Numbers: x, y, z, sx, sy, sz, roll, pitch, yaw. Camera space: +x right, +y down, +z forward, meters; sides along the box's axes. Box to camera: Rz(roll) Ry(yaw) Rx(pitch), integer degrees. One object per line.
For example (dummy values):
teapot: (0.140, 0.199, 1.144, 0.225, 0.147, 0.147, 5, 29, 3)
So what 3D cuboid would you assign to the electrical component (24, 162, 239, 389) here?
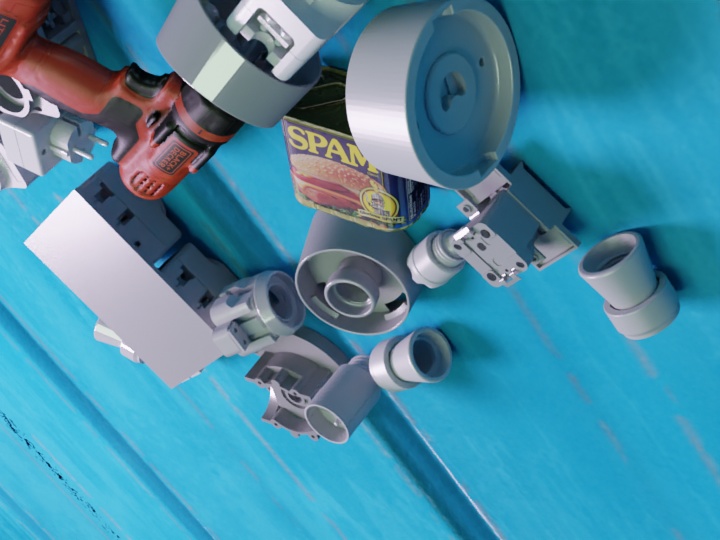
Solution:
electrical component: (-0.191, 0.005, 0.955, 0.186, 0.060, 0.105, 47, 134, -10)

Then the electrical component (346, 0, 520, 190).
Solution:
electrical component: (0.038, -0.103, 0.621, 0.060, 0.108, 0.108, 11, 136, 41)

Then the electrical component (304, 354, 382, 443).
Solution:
electrical component: (-0.006, 0.101, 0.896, 0.043, 0.081, 0.043, 24, 140, 22)

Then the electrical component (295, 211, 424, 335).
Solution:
electrical component: (0.000, 0.000, 0.818, 0.099, 0.064, 0.099, 12, 137, 12)

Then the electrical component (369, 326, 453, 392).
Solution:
electrical component: (0.040, 0.072, 0.857, 0.045, 0.045, 0.055, 49, 143, -14)

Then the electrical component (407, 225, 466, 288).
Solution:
electrical component: (0.060, -0.013, 0.757, 0.035, 0.035, 0.061, 42, 142, -5)

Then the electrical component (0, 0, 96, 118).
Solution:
electrical component: (-0.269, -0.196, 0.817, 0.089, 0.061, 0.150, 17, 139, 27)

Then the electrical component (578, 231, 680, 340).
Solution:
electrical component: (0.170, 0.010, 0.678, 0.045, 0.045, 0.055, -14, 120, 48)

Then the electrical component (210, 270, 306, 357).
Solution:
electrical component: (-0.083, 0.034, 0.902, 0.057, 0.078, 0.058, -23, 114, 30)

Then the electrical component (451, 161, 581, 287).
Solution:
electrical component: (0.094, -0.027, 0.688, 0.081, 0.063, 0.042, 42, 145, -6)

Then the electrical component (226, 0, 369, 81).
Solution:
electrical component: (-0.025, -0.162, 0.621, 0.050, 0.089, 0.056, 45, 143, -9)

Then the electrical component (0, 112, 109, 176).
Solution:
electrical component: (-0.243, -0.111, 0.884, 0.077, 0.065, 0.047, 25, 142, 18)

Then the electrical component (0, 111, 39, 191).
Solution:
electrical component: (-0.336, -0.145, 0.930, 0.089, 0.061, 0.150, 6, 133, 36)

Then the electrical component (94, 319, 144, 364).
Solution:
electrical component: (-0.232, 0.063, 1.081, 0.055, 0.045, 0.045, 28, 143, 14)

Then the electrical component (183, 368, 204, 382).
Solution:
electrical component: (-0.177, 0.074, 1.046, 0.055, 0.048, 0.066, 41, 145, -16)

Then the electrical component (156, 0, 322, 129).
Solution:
electrical component: (-0.073, -0.136, 0.657, 0.099, 0.099, 0.064, 40, 109, -2)
